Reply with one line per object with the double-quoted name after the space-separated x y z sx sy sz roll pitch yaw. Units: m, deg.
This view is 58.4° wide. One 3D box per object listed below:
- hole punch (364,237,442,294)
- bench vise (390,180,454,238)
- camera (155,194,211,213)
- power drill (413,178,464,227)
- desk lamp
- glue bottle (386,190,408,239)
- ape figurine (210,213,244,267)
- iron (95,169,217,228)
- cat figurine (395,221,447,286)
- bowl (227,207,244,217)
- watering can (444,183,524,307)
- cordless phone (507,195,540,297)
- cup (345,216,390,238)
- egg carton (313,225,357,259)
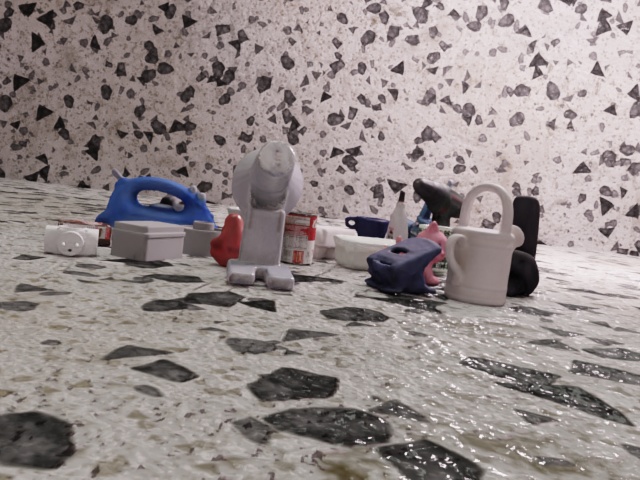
0.135 0.040 0.940 0.101 0.091 0.108 5 6 -25 "hole punch"
0.288 -0.062 1.576 0.207 0.220 0.122 8 5 17 "bench vise"
-0.308 -0.057 1.364 0.142 0.101 0.137 10 6 31 "camera"
0.297 -0.045 1.453 0.075 0.208 0.230 11 7 41 "power drill"
-0.082 -0.045 0.896 0.118 0.213 0.203 6 5 -10 "desk lamp"
0.194 -0.037 1.423 0.037 0.173 0.078 5 5 -19 "glue bottle"
-0.149 0.000 0.989 0.078 0.092 0.076 6 5 -11 "ape figurine"
-0.324 -0.065 1.201 0.258 0.141 0.118 6 5 -7 "iron"
0.188 0.021 1.069 0.128 0.118 0.067 4 6 -29 "cat figurine"
-0.176 -0.046 1.579 0.167 0.075 0.167 7 5 0 "bowl"
0.270 0.003 0.945 0.100 0.194 0.173 10 6 30 "watering can"
0.343 0.005 1.081 0.147 0.185 0.094 11 6 36 "cordless phone"
0.119 -0.013 1.496 0.117 0.095 0.092 8 5 8 "cup"
0.012 0.005 1.292 0.107 0.069 0.151 11 7 42 "egg carton"
